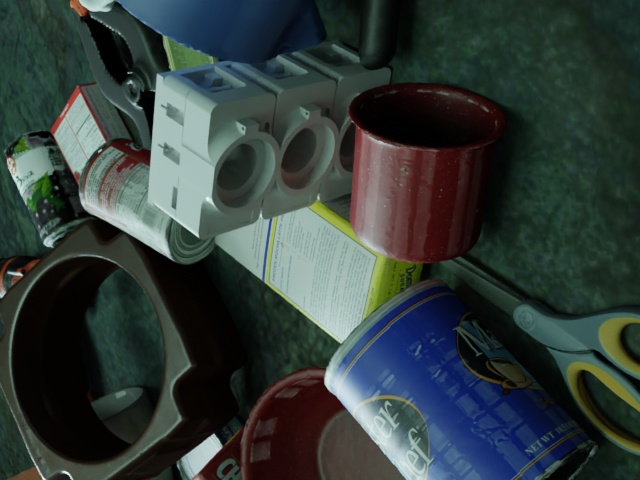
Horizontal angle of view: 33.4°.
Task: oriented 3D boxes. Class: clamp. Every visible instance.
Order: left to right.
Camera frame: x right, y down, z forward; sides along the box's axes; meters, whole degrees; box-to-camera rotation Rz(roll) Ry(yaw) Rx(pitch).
[{"bbox_3d":[-0.139,-0.117,0.874,0.210,0.036,0.165,47,134,20],"label":"clamp"},{"bbox_3d":[0.027,-0.205,0.653,0.120,0.039,0.172,40,125,25],"label":"clamp"}]

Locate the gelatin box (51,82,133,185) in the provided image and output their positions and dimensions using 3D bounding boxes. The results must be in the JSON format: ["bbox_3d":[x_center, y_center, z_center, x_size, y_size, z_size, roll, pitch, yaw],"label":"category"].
[{"bbox_3d":[-0.201,-0.085,0.961,0.073,0.030,0.089,-43,72,46],"label":"gelatin box"}]

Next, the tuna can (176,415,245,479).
[{"bbox_3d":[-0.092,0.190,0.943,0.086,0.033,0.086,21,120,42],"label":"tuna can"}]

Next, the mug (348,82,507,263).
[{"bbox_3d":[0.058,-0.046,0.651,0.117,0.093,0.081,-112,22,-56],"label":"mug"}]

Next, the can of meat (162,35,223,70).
[{"bbox_3d":[-0.057,-0.129,0.740,0.058,0.083,0.102,-6,100,49],"label":"can of meat"}]

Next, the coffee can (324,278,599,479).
[{"bbox_3d":[0.085,0.108,0.660,0.140,0.102,0.103,48,135,24],"label":"coffee can"}]

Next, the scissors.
[{"bbox_3d":[0.141,0.039,0.637,0.202,0.016,0.096,50,134,23],"label":"scissors"}]

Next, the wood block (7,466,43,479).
[{"bbox_3d":[-0.245,0.315,1.121,0.206,0.090,0.090,19,118,43],"label":"wood block"}]

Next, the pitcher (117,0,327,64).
[{"bbox_3d":[-0.033,-0.234,0.585,0.145,0.148,0.243,55,128,30],"label":"pitcher"}]

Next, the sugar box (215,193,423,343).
[{"bbox_3d":[-0.005,0.001,0.760,0.176,0.048,0.093,39,130,39],"label":"sugar box"}]

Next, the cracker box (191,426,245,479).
[{"bbox_3d":[-0.066,0.273,0.887,0.164,0.072,0.214,44,136,4],"label":"cracker box"}]

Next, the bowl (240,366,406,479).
[{"bbox_3d":[0.021,0.168,0.773,0.162,0.055,0.162,2,94,34],"label":"bowl"}]

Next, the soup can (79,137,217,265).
[{"bbox_3d":[-0.129,-0.031,0.830,0.102,0.068,0.068,27,124,31],"label":"soup can"}]

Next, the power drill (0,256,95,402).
[{"bbox_3d":[-0.291,0.108,1.115,0.185,0.057,0.187,3,107,47],"label":"power drill"}]
